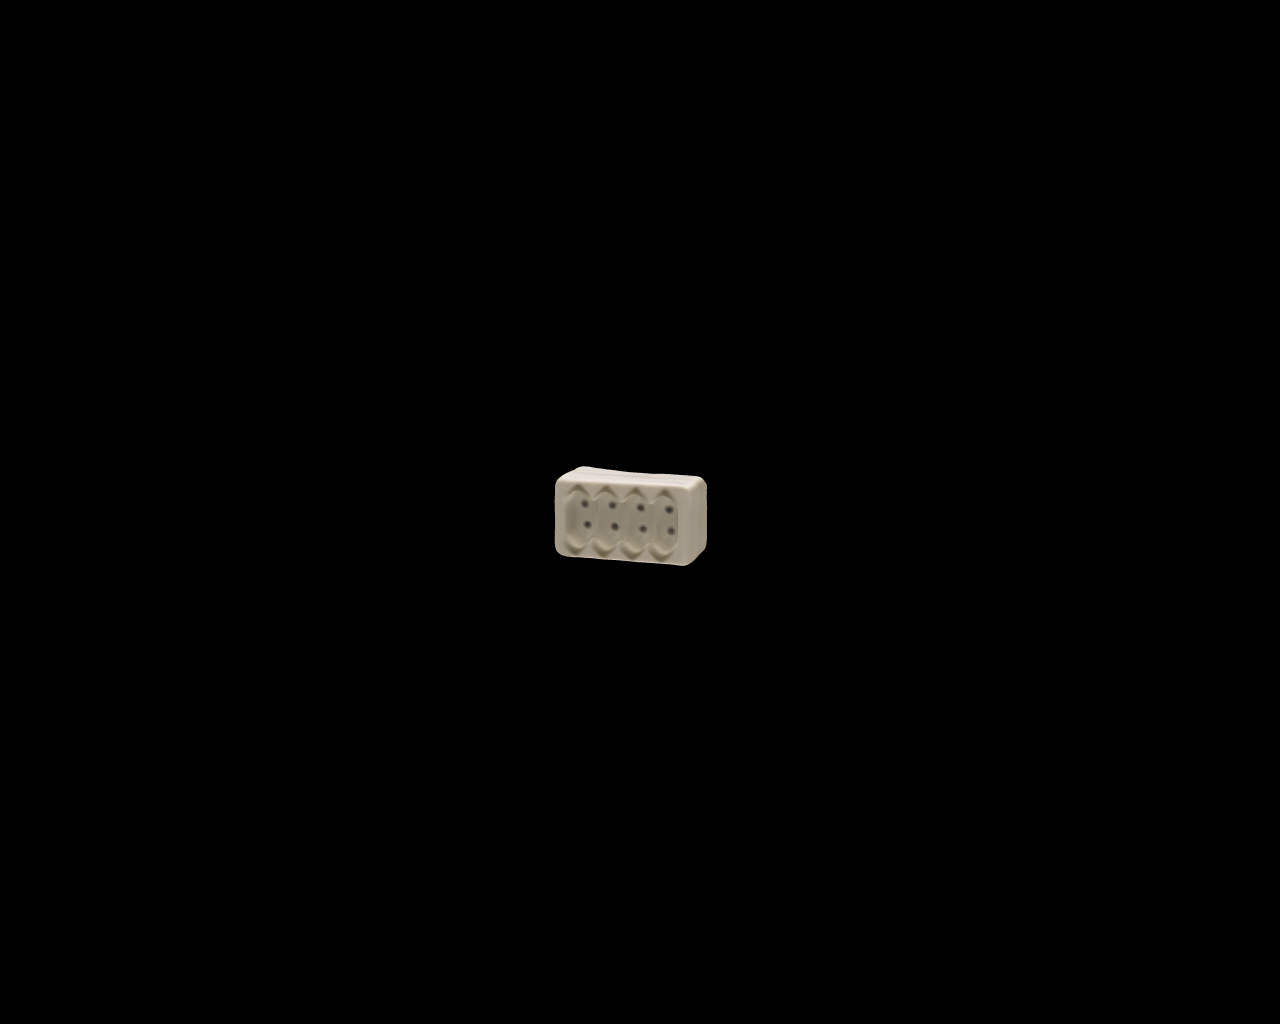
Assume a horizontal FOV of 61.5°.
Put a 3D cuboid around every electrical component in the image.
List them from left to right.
[{"bbox_3d":[0.001,-0.003,0.650,0.083,0.047,0.076,5,16,18],"label":"electrical component"}]
